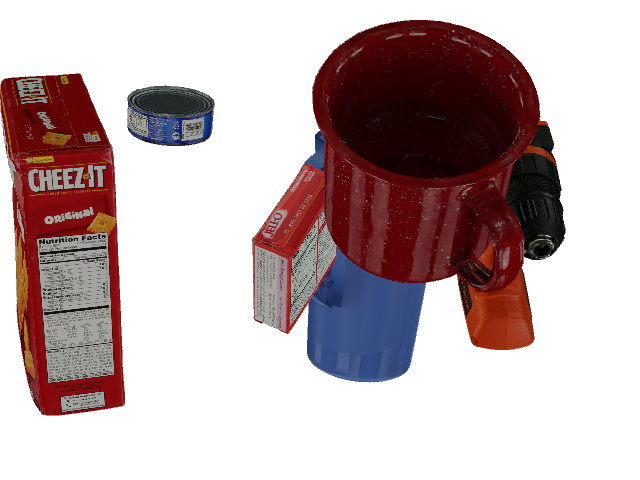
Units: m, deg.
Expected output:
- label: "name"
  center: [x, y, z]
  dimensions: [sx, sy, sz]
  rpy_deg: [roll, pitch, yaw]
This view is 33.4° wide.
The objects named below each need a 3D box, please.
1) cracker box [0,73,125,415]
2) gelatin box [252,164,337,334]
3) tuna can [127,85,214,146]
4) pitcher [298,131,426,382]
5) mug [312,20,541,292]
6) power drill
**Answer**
- label: "cracker box"
  center: [-0.199, 0.000, 0.814]
  dimensions: [0.072, 0.214, 0.164]
  rpy_deg: [-7, 28, -18]
- label: "gelatin box"
  center: [-0.016, 0.006, 0.695]
  dimensions: [0.030, 0.073, 0.089]
  rpy_deg: [22, -36, 15]
- label: "tuna can"
  center: [-0.149, -0.124, 1.059]
  dimensions: [0.086, 0.034, 0.086]
  rpy_deg: [5, 26, -3]
- label: "pitcher"
  center: [0.042, 0.014, 1.056]
  dimensions: [0.149, 0.243, 0.145]
  rpy_deg: [5, 16, -3]
- label: "mug"
  center: [0.049, -0.026, 0.461]
  dimensions: [0.093, 0.117, 0.081]
  rpy_deg: [-27, -31, -18]
- label: "power drill"
  center: [0.146, -0.004, 0.822]
  dimensions: [0.057, 0.188, 0.184]
  rpy_deg: [1, 42, 0]
